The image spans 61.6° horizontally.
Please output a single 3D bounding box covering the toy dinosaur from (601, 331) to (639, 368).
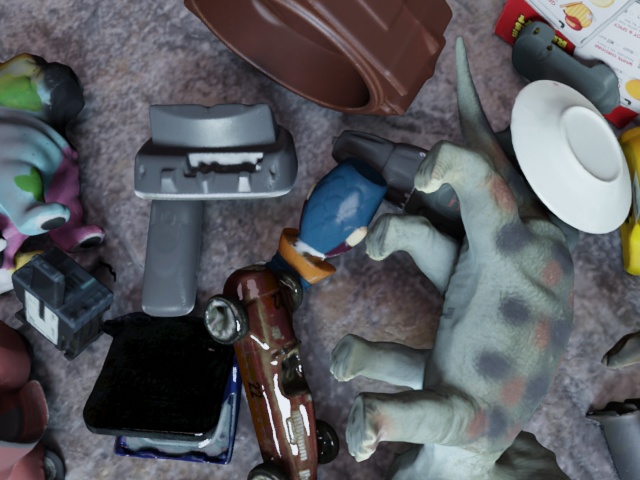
[{"bbox_3d":[0.450,0.064,0.380,0.472,0.198,0.105,-7,81,4],"label":"toy dinosaur"}]

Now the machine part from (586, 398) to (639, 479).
[{"bbox_3d":[0.283,0.197,0.445,0.084,0.039,0.139,-28,80,6],"label":"machine part"}]

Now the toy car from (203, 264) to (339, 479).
[{"bbox_3d":[-0.031,0.118,0.434,0.053,0.089,0.202,-13,92,31],"label":"toy car"}]

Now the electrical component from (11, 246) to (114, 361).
[{"bbox_3d":[-0.223,0.045,0.464,0.075,0.119,0.048,35,44,7],"label":"electrical component"}]

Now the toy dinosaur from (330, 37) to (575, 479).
[{"bbox_3d":[0.126,0.060,0.409,0.192,0.131,0.404,20,88,-16],"label":"toy dinosaur"}]

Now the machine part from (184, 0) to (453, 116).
[{"bbox_3d":[-0.012,-0.189,0.444,0.202,0.201,0.087,28,87,54],"label":"machine part"}]

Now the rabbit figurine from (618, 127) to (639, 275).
[{"bbox_3d":[0.350,-0.046,0.451,0.173,0.121,0.162,-1,54,23],"label":"rabbit figurine"}]

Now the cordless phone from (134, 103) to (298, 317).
[{"bbox_3d":[-0.095,-0.024,0.484,0.147,0.088,0.184,0,76,3],"label":"cordless phone"}]

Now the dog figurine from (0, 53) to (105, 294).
[{"bbox_3d":[-0.303,-0.076,0.507,0.192,0.108,0.219,-27,74,1],"label":"dog figurine"}]

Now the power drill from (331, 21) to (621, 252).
[{"bbox_3d":[0.154,-0.094,0.491,0.232,0.086,0.207,37,79,8],"label":"power drill"}]

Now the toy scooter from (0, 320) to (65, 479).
[{"bbox_3d":[-0.284,0.143,0.442,0.075,0.135,0.184,-29,77,-1],"label":"toy scooter"}]

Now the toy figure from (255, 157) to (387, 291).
[{"bbox_3d":[-0.001,0.000,0.478,0.154,0.057,0.064,-53,35,24],"label":"toy figure"}]

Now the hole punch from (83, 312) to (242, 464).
[{"bbox_3d":[-0.125,0.131,0.469,0.142,0.092,0.116,2,47,7],"label":"hole punch"}]
